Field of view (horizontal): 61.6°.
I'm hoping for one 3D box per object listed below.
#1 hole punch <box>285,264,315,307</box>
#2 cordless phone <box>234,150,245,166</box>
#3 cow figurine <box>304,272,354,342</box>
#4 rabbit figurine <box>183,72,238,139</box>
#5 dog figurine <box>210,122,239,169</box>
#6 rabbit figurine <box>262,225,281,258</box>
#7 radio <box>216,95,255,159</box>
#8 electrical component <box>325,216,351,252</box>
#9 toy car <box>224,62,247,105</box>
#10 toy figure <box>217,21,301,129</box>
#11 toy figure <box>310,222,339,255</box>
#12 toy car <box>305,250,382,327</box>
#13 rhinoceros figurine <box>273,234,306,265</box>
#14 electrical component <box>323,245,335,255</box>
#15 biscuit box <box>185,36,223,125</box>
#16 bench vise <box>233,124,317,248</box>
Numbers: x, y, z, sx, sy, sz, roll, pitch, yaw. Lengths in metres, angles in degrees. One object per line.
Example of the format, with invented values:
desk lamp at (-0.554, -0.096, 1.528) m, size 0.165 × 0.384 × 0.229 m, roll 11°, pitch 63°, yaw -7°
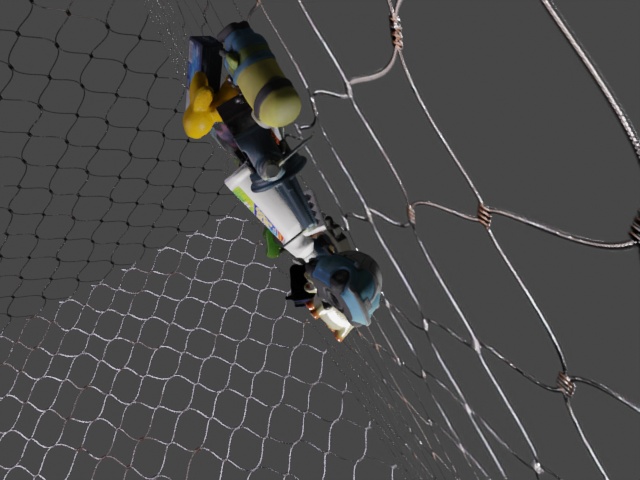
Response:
hole punch at (-0.017, 0.125, 1.414) m, size 0.092 × 0.142 × 0.116 m, roll 75°, pitch -172°, yaw -53°
cordless phone at (-0.153, -0.139, 1.375) m, size 0.147 × 0.089 × 0.184 m, roll -129°, pitch 28°, yaw -47°
cow figurine at (0.030, 0.139, 1.302) m, size 0.194 × 0.127 × 0.086 m, roll 50°, pitch 178°, yaw -26°
rabbit figurine at (-0.239, -0.299, 1.234) m, size 0.122 × 0.173 × 0.162 m, roll 60°, pitch 176°, yaw 36°
dog figurine at (-0.217, -0.269, 1.432) m, size 0.219 × 0.108 × 0.191 m, roll 57°, pitch 168°, yaw 2°
rabbit figurine at (-0.115, -0.044, 1.526) m, size 0.170 × 0.121 × 0.159 m, roll -98°, pitch -14°, yaw -72°
radio at (-0.136, -0.198, 1.182) m, size 0.229 × 0.073 × 0.131 m, roll 58°, pitch 180°, yaw -30°
electrical component at (0.037, -0.001, 1.074) m, size 0.063 × 0.021 × 0.093 m, roll 50°, pitch 167°, yaw 52°
toy car at (-0.144, -0.304, 0.992) m, size 0.202 × 0.053 × 0.089 m, roll 19°, pitch 128°, yaw 70°
toy figure at (-0.098, -0.260, 0.849) m, size 0.180 × 0.082 × 0.089 m, roll 63°, pitch 173°, yaw 1°
toy figure at (-0.004, -0.003, 1.187) m, size 0.154 × 0.064 × 0.058 m, roll 67°, pitch -152°, yaw -7°
toy car at (0.053, 0.070, 0.929) m, size 0.162 × 0.103 × 0.109 m, roll 30°, pitch 150°, yaw 54°
rhinoceros figurine at (-0.053, 0.015, 1.287) m, size 0.112 × 0.073 × 0.190 m, roll 10°, pitch 165°, yaw 24°
electrical component at (0.039, 0.069, 1.111) m, size 0.119 × 0.048 × 0.075 m, roll 45°, pitch 174°, yaw -14°
biscuit box at (-0.275, -0.374, 1.272) m, size 0.059 × 0.063 × 0.202 m, roll 38°, pitch 130°, yaw 31°
bench vise at (-0.066, -0.108, 0.984) m, size 0.240 × 0.129 × 0.224 m, roll 60°, pitch 171°, yaw -23°
